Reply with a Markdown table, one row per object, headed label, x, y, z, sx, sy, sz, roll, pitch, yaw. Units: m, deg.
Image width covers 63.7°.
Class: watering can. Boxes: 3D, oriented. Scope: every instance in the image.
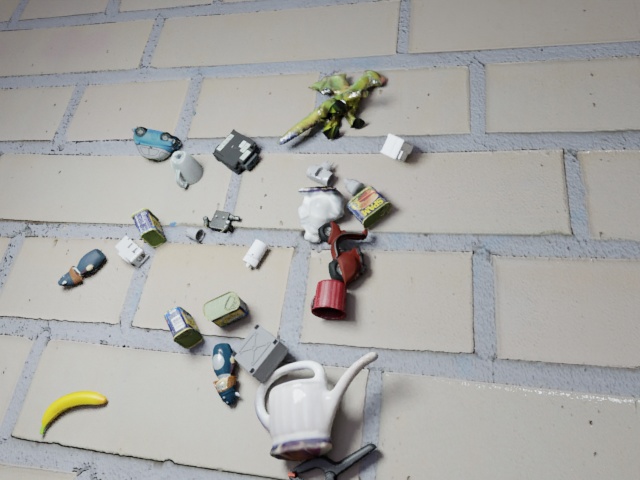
| label | x | y | z | sx | sy | sz | roll | pitch | yaw |
| --- | --- | --- | --- | --- | --- | --- | --- | --- | --- |
| watering can | -0.012 | 0.390 | 1.211 | 0.345 | 0.102 | 0.229 | -20 | 57 | 24 |

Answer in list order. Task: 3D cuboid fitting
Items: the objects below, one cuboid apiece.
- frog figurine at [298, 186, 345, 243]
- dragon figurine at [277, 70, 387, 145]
| label | x | y | z | sx | sy | sz | roll | pitch | yaw |
| --- | --- | --- | --- | --- | --- | --- | --- | --- | --- |
| frog figurine | 0.005 | -0.075 | 1.488 | 0.137 | 0.123 | 0.158 | -2 | 99 | 4 |
| dragon figurine | 0.030 | -0.452 | 1.682 | 0.410 | 0.119 | 0.248 | -20 | 44 | 1 |
